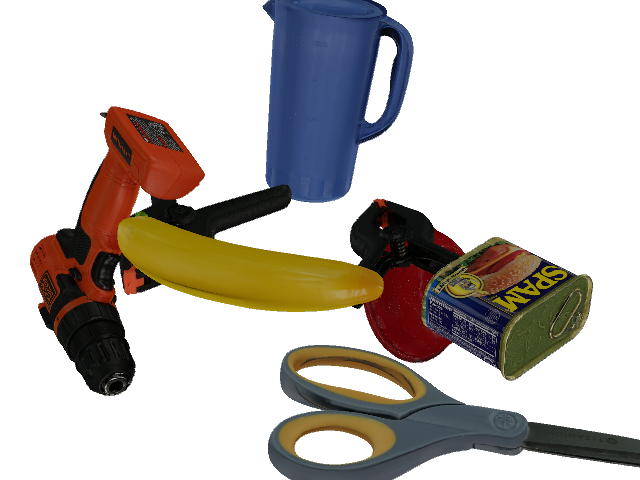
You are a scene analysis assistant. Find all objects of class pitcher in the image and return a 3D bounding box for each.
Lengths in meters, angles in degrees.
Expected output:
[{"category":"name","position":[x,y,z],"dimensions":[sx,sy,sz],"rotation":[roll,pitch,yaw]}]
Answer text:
[{"category":"pitcher","position":[0.008,-0.171,1.286],"dimensions":[0.144,0.243,0.149],"rotation":[-6,28,-26]}]

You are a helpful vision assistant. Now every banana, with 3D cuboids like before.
[{"category":"banana","position":[-0.060,0.012,0.674],"dimensions":[0.198,0.037,0.069],"rotation":[17,35,27]}]

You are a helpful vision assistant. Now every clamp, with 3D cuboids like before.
[{"category":"clamp","position":[0.081,0.008,0.975],"dimensions":[0.120,0.039,0.171],"rotation":[0,30,1]},{"category":"clamp","position":[-0.147,-0.022,1.061],"dimensions":[0.165,0.036,0.209],"rotation":[21,41,20]}]

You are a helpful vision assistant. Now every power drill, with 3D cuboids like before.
[{"category":"power drill","position":[-0.162,0.004,0.840],"dimensions":[0.057,0.188,0.185],"rotation":[14,25,-40]}]

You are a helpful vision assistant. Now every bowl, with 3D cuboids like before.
[{"category":"bowl","position":[0.122,0.054,1.173],"dimensions":[0.161,0.162,0.055],"rotation":[0,-5,-41]}]

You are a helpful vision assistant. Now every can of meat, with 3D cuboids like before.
[{"category":"can of meat","position":[0.138,0.047,0.798],"dimensions":[0.101,0.057,0.084],"rotation":[-27,40,-34]}]

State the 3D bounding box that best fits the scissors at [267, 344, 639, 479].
[{"category":"scissors","position":[0.065,0.091,0.457],"dimensions":[0.202,0.016,0.096],"rotation":[16,34,23]}]
